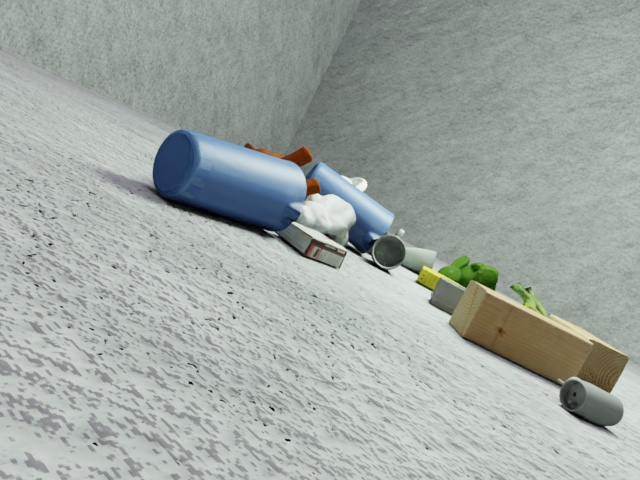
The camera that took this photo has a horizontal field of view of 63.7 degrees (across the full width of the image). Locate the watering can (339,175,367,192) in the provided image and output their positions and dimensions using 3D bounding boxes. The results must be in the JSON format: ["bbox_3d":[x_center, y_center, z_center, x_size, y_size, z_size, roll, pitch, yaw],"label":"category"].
[{"bbox_3d":[-0.012,-0.122,1.495,0.224,0.103,0.352,1,21,40],"label":"watering can"}]

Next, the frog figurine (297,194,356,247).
[{"bbox_3d":[0.004,-0.059,1.174,0.157,0.122,0.140,38,14,-50],"label":"frog figurine"}]

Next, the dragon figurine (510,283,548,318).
[{"bbox_3d":[0.614,0.248,1.400,0.407,0.120,0.247,19,27,-42],"label":"dragon figurine"}]
